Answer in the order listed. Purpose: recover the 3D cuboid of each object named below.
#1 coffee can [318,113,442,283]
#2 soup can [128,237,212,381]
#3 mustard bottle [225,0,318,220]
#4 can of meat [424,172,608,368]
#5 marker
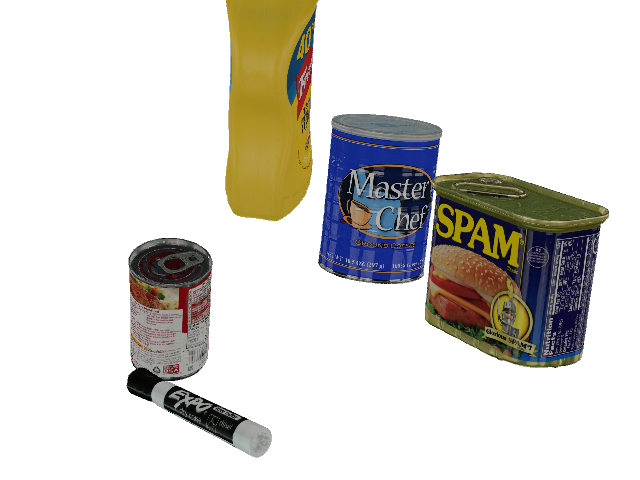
[{"bbox_3d":[0.055,-0.041,1.003,0.103,0.140,0.103,5,15,-2],"label":"coffee can"},{"bbox_3d":[-0.126,0.058,0.893,0.068,0.102,0.068,4,34,-3],"label":"soup can"},{"bbox_3d":[-0.031,-0.114,0.689,0.058,0.192,0.096,9,39,7],"label":"mustard bottle"},{"bbox_3d":[0.103,0.015,0.589,0.057,0.084,0.102,-7,20,-32],"label":"can of meat"},{"bbox_3d":[-0.079,0.105,0.667,0.121,0.020,0.020,17,11,39],"label":"marker"}]
